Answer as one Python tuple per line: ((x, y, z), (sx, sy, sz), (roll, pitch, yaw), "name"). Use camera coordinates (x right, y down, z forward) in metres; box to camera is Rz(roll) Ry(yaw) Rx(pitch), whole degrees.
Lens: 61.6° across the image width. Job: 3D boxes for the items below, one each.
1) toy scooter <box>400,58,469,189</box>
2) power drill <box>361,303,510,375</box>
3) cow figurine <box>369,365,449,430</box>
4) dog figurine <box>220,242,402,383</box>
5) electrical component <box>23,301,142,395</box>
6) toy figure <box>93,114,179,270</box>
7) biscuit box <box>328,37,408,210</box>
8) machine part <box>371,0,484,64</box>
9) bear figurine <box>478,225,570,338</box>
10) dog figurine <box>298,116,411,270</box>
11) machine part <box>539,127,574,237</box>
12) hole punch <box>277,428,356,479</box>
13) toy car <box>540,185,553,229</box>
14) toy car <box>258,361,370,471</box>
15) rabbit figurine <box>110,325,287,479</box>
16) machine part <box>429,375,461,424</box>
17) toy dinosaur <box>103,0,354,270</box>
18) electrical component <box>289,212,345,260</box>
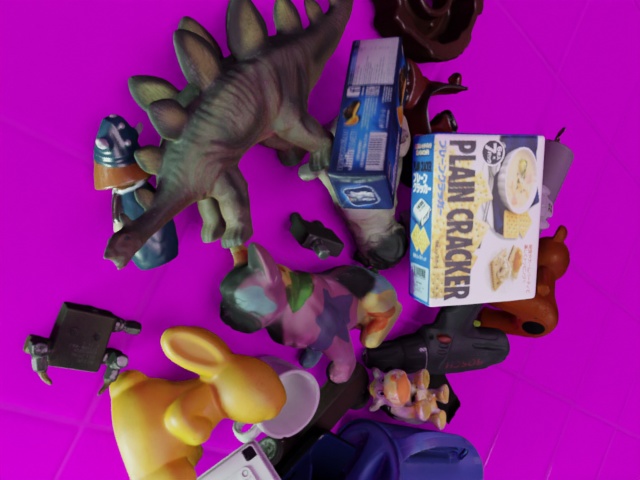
((0.157, -0.166, 0.745), (0.135, 0.075, 0.183), (-27, 110, -28), "toy scooter")
((0.186, 0.104, 0.793), (0.232, 0.086, 0.207), (8, 95, -17), "power drill")
((0.112, 0.218, 0.762), (0.167, 0.098, 0.068), (40, 53, -45), "cow figurine")
((-0.018, 0.060, 0.650), (0.191, 0.109, 0.219), (-46, 120, -17), "dog figurine")
((-0.238, 0.107, 0.540), (0.102, 0.045, 0.078), (29, 85, -36), "electrical component")
((-0.188, -0.046, 0.535), (0.058, 0.064, 0.154), (-14, 107, 8), "toy figure")
((0.057, -0.130, 0.587), (0.062, 0.059, 0.203), (65, 31, -56), "biscuit box")
((0.141, -0.326, 0.710), (0.179, 0.056, 0.179), (-7, 103, -34), "machine part")
((0.357, 0.064, 0.922), (0.120, 0.132, 0.196), (84, 23, -53), "bear figurine")
((0.079, -0.070, 0.707), (0.172, 0.121, 0.190), (-51, 138, -13), "dog figurine")
((0.358, -0.079, 0.902), (0.079, 0.079, 0.243), (31, 80, -36), "machine part")
((0.006, 0.319, 0.679), (0.116, 0.092, 0.142), (-44, 139, 0), "hole punch")
((0.268, -0.062, 0.819), (0.202, 0.056, 0.073), (9, 79, -13), "toy car")
((-0.011, 0.243, 0.724), (0.202, 0.053, 0.089), (-45, 139, -15), "toy car")
((-0.126, 0.171, 0.582), (0.173, 0.122, 0.162), (-18, 79, -2), "rabbit figurine")
((0.187, 0.236, 0.873), (0.084, 0.039, 0.138), (-47, 121, -24), "machine part")
((-0.064, -0.153, 0.565), (0.471, 0.105, 0.198), (-52, 125, -31), "toy dinosaur")
((-0.001, -0.002, 0.656), (0.063, 0.094, 0.021), (18, 110, -35), "electrical component")
